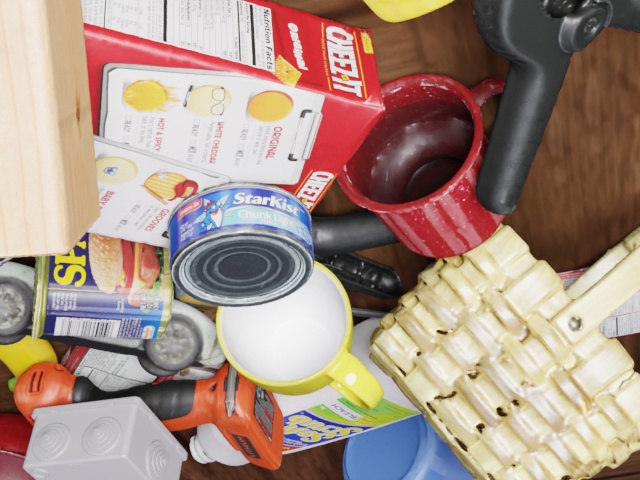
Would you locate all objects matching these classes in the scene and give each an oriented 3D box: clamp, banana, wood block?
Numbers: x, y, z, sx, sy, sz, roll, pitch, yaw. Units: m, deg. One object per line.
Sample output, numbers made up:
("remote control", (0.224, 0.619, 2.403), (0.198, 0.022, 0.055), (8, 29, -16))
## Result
("clamp", (-0.005, 0.001, 0.737), (0.171, 0.039, 0.120), (6, 146, -16))
("banana", (-0.250, 0.074, 0.815), (0.070, 0.037, 0.197), (-12, 144, 8))
("wood block", (-0.149, -0.101, 0.440), (0.090, 0.091, 0.206), (-3, 102, -2))
("clamp", (0.117, -0.105, 0.531), (0.164, 0.036, 0.209), (-47, 146, 2))

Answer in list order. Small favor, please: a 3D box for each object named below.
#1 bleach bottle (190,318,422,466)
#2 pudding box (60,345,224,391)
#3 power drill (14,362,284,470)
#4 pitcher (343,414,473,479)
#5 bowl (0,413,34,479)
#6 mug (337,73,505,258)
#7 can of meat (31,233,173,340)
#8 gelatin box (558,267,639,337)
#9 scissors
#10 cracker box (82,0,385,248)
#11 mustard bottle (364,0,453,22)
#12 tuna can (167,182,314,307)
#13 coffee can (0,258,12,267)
("bleach bottle", (-0.013, 0.145, 0.920), (0.251, 0.068, 0.102), (-29, 137, 33))
("pudding box", (-0.145, 0.100, 0.862), (0.113, 0.039, 0.090), (17, 142, -22))
("power drill", (-0.127, 0.154, 0.851), (0.188, 0.057, 0.184), (-7, 144, 10))
("pitcher", (0.129, 0.236, 1.020), (0.149, 0.145, 0.242), (-40, 129, 22))
("bowl", (-0.267, 0.202, 0.958), (0.162, 0.055, 0.162), (8, 143, 6))
("mug", (0.075, -0.049, 0.648), (0.117, 0.093, 0.081), (-45, 143, 0))
("can of meat", (-0.141, 0.015, 0.691), (0.083, 0.102, 0.058), (4, 144, -16))
("gelatin box", (0.216, 0.050, 0.841), (0.089, 0.030, 0.073), (-11, 145, 10))
("scissors", (-0.025, 0.054, 0.817), (0.201, 0.016, 0.096), (13, 160, -31))
("cracker box", (-0.096, -0.071, 0.602), (0.213, 0.072, 0.164), (11, 143, -22))
("mustard bottle", (0.018, -0.184, 0.466), (0.096, 0.058, 0.191), (-30, 137, 19))
("tuna can", (-0.046, 0.005, 0.625), (0.086, 0.034, 0.086), (-4, 146, -3))
("coffee can", (-0.267, 0.015, 0.651), (0.140, 0.103, 0.102), (-39, 133, 21))
